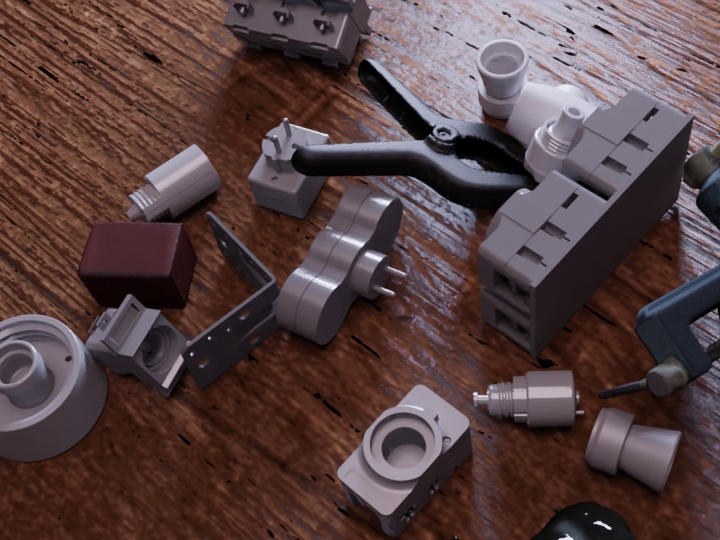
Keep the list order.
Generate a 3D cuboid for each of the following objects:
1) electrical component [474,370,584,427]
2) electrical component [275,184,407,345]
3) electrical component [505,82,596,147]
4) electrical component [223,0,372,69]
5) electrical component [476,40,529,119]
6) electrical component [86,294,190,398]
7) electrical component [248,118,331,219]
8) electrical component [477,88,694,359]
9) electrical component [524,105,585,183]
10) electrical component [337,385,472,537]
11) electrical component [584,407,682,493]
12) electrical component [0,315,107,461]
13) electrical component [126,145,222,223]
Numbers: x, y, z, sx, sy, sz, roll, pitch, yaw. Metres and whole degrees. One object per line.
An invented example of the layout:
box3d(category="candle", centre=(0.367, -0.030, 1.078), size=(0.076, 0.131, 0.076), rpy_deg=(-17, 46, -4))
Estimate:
box3d(category="electrical component", centre=(0.121, 0.093, 0.774), size=(0.078, 0.040, 0.040), rpy_deg=(-2, 58, 8))
box3d(category="electrical component", centre=(0.000, 0.000, 0.844), size=(0.074, 0.052, 0.138), rpy_deg=(22, 63, 21))
box3d(category="electrical component", centre=(0.170, -0.129, 0.900), size=(0.077, 0.043, 0.079), rpy_deg=(26, 41, 5))
box3d(category="electrical component", centre=(-0.059, -0.232, 0.990), size=(0.121, 0.079, 0.063), rpy_deg=(16, 84, 18))
box3d(category="electrical component", centre=(0.123, -0.163, 0.924), size=(0.045, 0.055, 0.045), rpy_deg=(-4, 58, 6))
box3d(category="electrical component", centre=(-0.171, 0.057, 0.826), size=(0.064, 0.081, 0.042), rpy_deg=(6, 57, 39))
box3d(category="electrical component", centre=(-0.060, -0.094, 0.898), size=(0.047, 0.076, 0.065), rpy_deg=(18, 63, 19))
box3d(category="electrical component", centre=(0.166, -0.038, 0.810), size=(0.060, 0.105, 0.186), rpy_deg=(36, 70, 26))
box3d(category="electrical component", centre=(0.157, -0.099, 0.843), size=(0.043, 0.062, 0.043), rpy_deg=(9, 44, -9))
box3d(category="electrical component", centre=(0.033, 0.132, 0.754), size=(0.050, 0.055, 0.089), rpy_deg=(36, 70, 26))
box3d(category="electrical component", centre=(0.188, 0.123, 0.742), size=(0.055, 0.045, 0.045), rpy_deg=(19, 63, 20))
box3d(category="electrical component", centre=(-0.256, 0.085, 0.826), size=(0.108, 0.060, 0.108), rpy_deg=(-4, 58, 6))
box3d(category="electrical component", centre=(-0.163, -0.067, 0.917), size=(0.081, 0.043, 0.043), rpy_deg=(-35, 60, -13))
